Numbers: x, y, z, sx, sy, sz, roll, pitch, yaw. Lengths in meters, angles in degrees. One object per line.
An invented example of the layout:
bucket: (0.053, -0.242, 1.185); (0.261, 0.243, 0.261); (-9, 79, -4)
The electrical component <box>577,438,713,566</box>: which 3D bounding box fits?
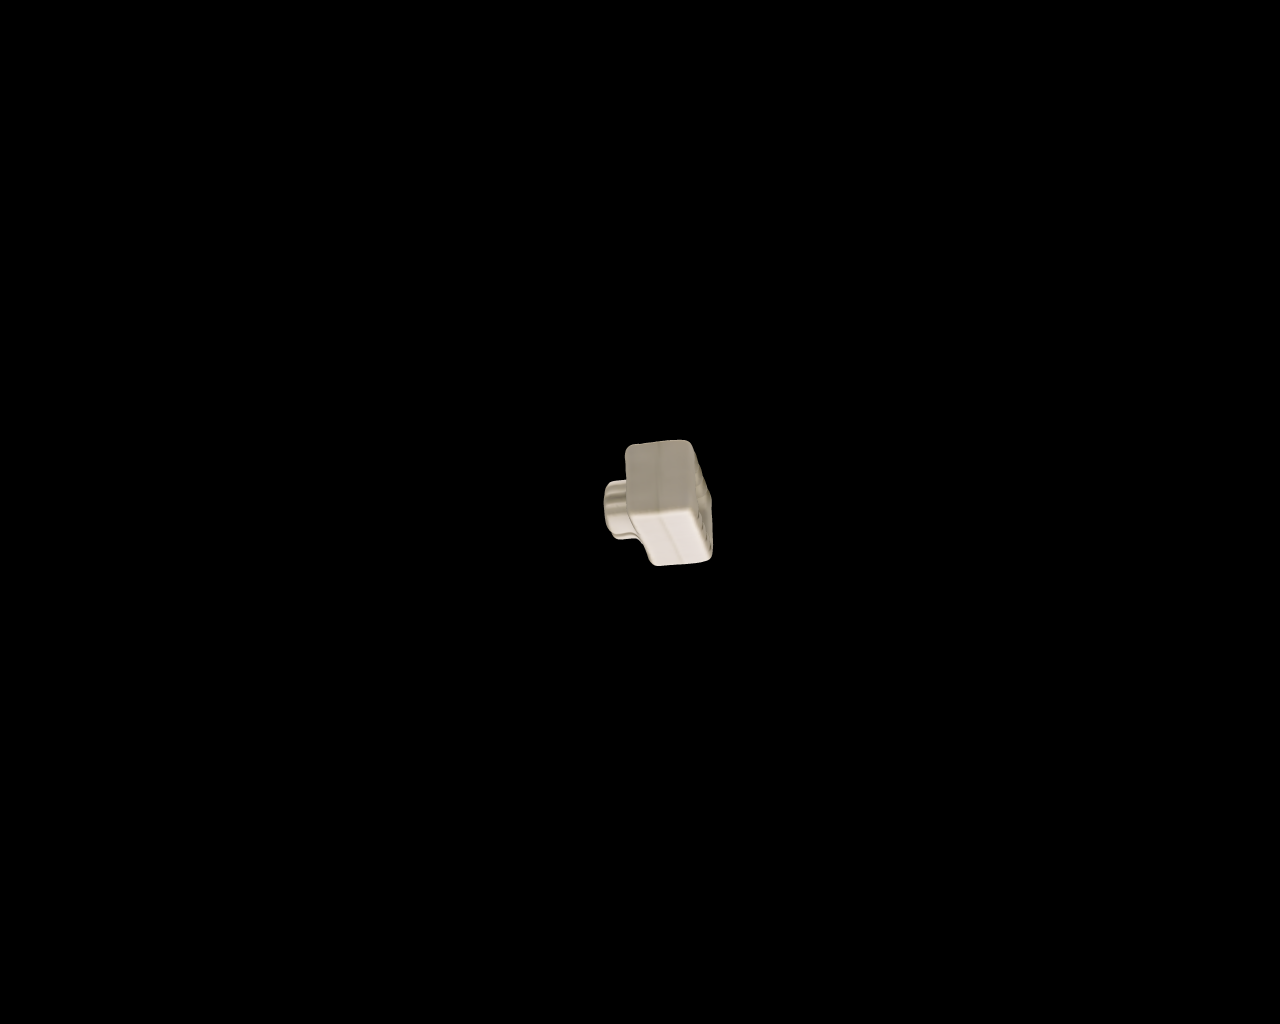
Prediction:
electrical component: (0.001, -0.003, 0.650); (0.076, 0.047, 0.083); (-5, -24, 10)
